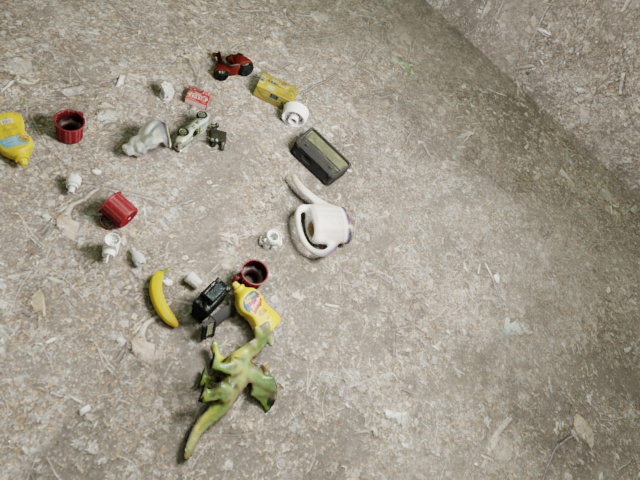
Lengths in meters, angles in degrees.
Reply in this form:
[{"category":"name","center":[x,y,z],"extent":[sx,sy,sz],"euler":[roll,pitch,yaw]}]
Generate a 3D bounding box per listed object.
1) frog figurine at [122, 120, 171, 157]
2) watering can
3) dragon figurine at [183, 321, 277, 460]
[{"category":"frog figurine","center":[-0.604,-0.352,1.780],"extent":[0.160,0.120,0.140],"euler":[-11,33,-21]},{"category":"watering can","center":[0.006,-0.096,1.913],"extent":[0.224,0.102,0.354],"euler":[2,61,-25]},{"category":"dragon figurine","center":[-0.230,0.431,1.491],"extent":[0.241,0.121,0.417],"euler":[21,69,-21]}]
